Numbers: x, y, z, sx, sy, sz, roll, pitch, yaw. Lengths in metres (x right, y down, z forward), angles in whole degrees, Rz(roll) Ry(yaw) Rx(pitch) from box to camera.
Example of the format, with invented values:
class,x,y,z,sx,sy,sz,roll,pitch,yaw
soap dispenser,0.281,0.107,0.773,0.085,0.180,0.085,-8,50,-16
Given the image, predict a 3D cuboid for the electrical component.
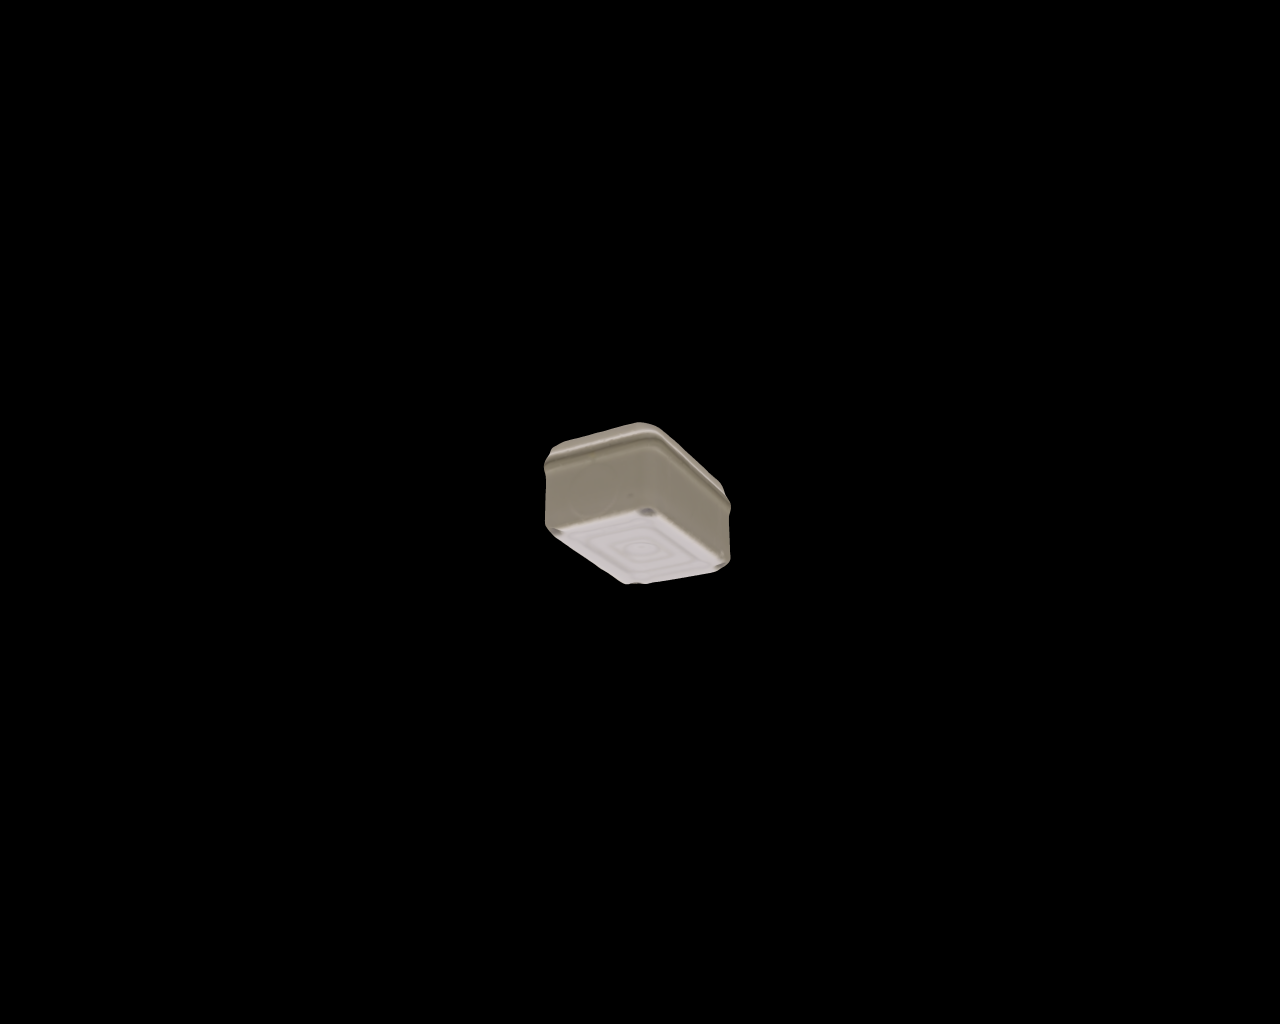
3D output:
class,x,y,z,sx,sy,sz,roll,pitch,yaw
electrical component,0.001,-0.003,0.650,0.078,0.057,0.113,-12,-27,25
